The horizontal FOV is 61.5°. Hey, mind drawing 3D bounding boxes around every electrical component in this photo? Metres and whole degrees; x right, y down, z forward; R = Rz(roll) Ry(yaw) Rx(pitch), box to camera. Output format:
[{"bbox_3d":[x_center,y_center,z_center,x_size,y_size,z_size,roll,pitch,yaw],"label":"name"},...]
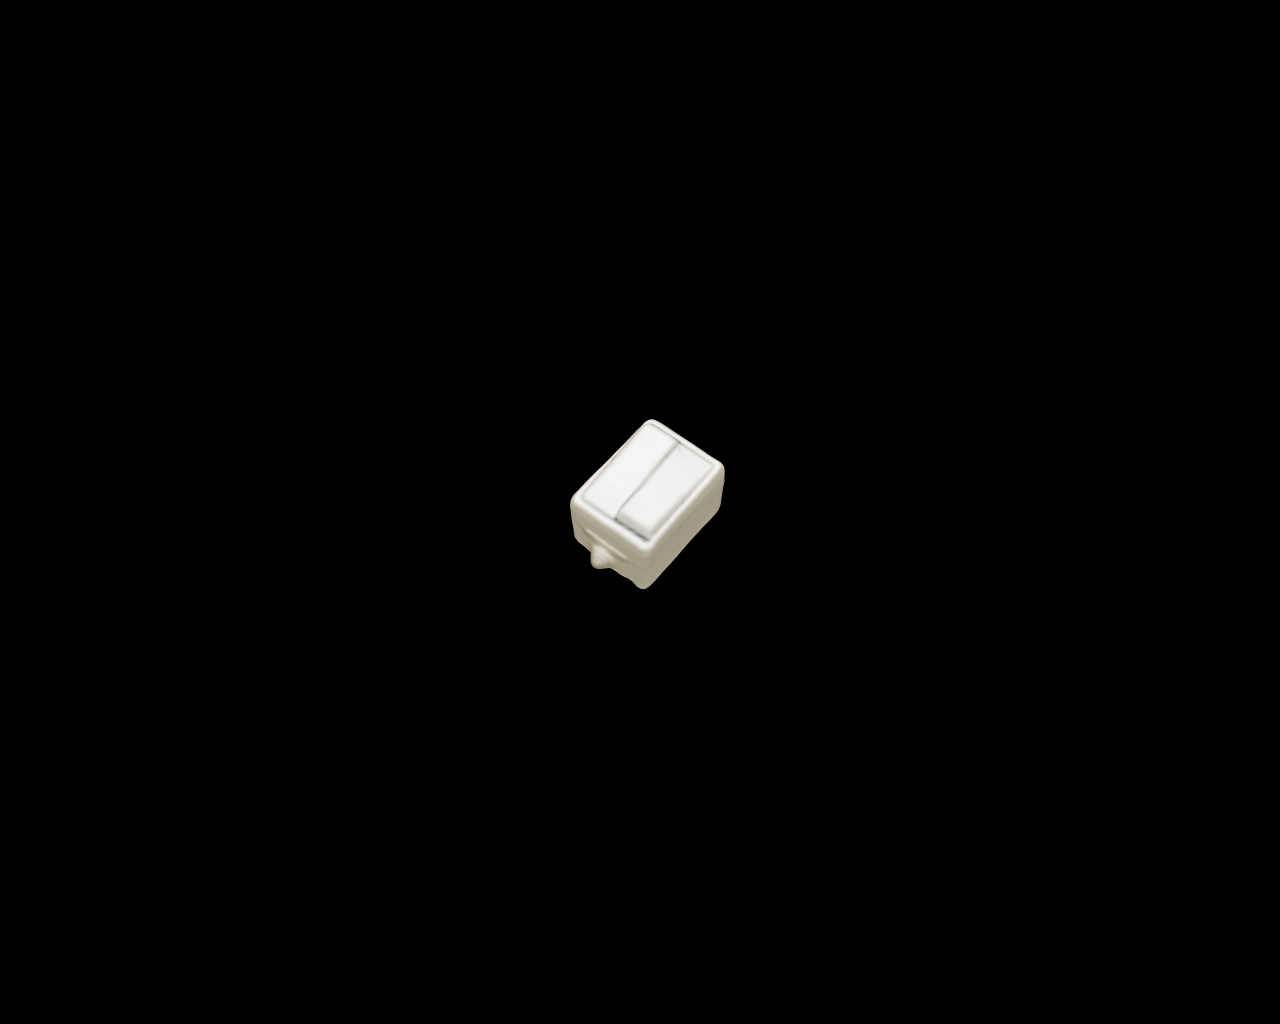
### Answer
[{"bbox_3d":[0.001,-0.003,0.650,0.062,0.096,0.061,36,-24,18],"label":"electrical component"}]
